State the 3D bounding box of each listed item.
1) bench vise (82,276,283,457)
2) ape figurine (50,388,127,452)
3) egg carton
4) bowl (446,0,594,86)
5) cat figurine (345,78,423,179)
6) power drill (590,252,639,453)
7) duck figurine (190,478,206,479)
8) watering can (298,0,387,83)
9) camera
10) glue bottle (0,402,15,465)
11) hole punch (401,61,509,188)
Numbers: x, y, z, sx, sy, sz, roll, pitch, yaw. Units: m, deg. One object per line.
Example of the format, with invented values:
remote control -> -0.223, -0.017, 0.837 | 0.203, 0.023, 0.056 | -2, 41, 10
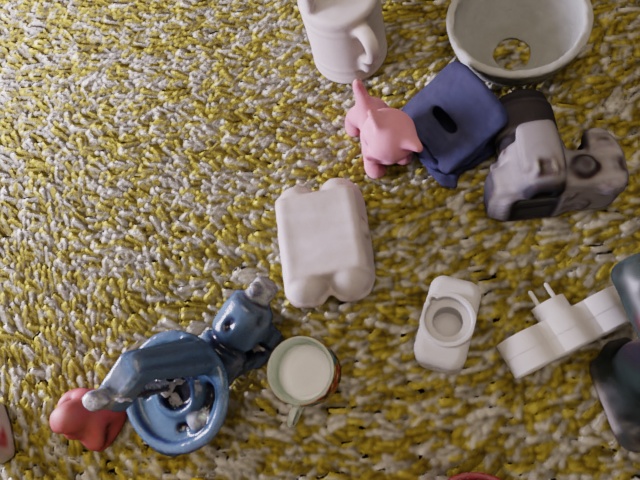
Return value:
bench vise -> -0.134, 0.112, 0.564 | 0.121, 0.220, 0.207 | 18, 75, 16
ape figurine -> -0.259, 0.194, 0.627 | 0.076, 0.092, 0.077 | -27, 68, 0
egg carton -> 0.006, 0.002, 0.658 | 0.107, 0.069, 0.150 | -12, 69, 6
bowl -> 0.238, -0.250, 0.702 | 0.167, 0.075, 0.167 | -3, 70, 9
cat figurine -> 0.070, -0.132, 0.668 | 0.067, 0.118, 0.127 | -26, 68, 1
power drill -> 0.305, 0.130, 0.482 | 0.075, 0.209, 0.229 | -17, 68, 5
duck figurine -> -0.140, 0.294, 0.572 | 0.077, 0.086, 0.104 | 15, 74, 15
watering can -> 0.019, -0.291, 0.693 | 0.172, 0.194, 0.101 | 35, 80, 20
camera -> 0.250, -0.103, 0.633 | 0.143, 0.101, 0.137 | -7, 69, 8
glue bottle -> -0.399, 0.203, 0.606 | 0.037, 0.173, 0.078 | -31, 68, -1
hole punch -> 0.153, -0.134, 0.667 | 0.101, 0.091, 0.108 | -33, 68, -2
